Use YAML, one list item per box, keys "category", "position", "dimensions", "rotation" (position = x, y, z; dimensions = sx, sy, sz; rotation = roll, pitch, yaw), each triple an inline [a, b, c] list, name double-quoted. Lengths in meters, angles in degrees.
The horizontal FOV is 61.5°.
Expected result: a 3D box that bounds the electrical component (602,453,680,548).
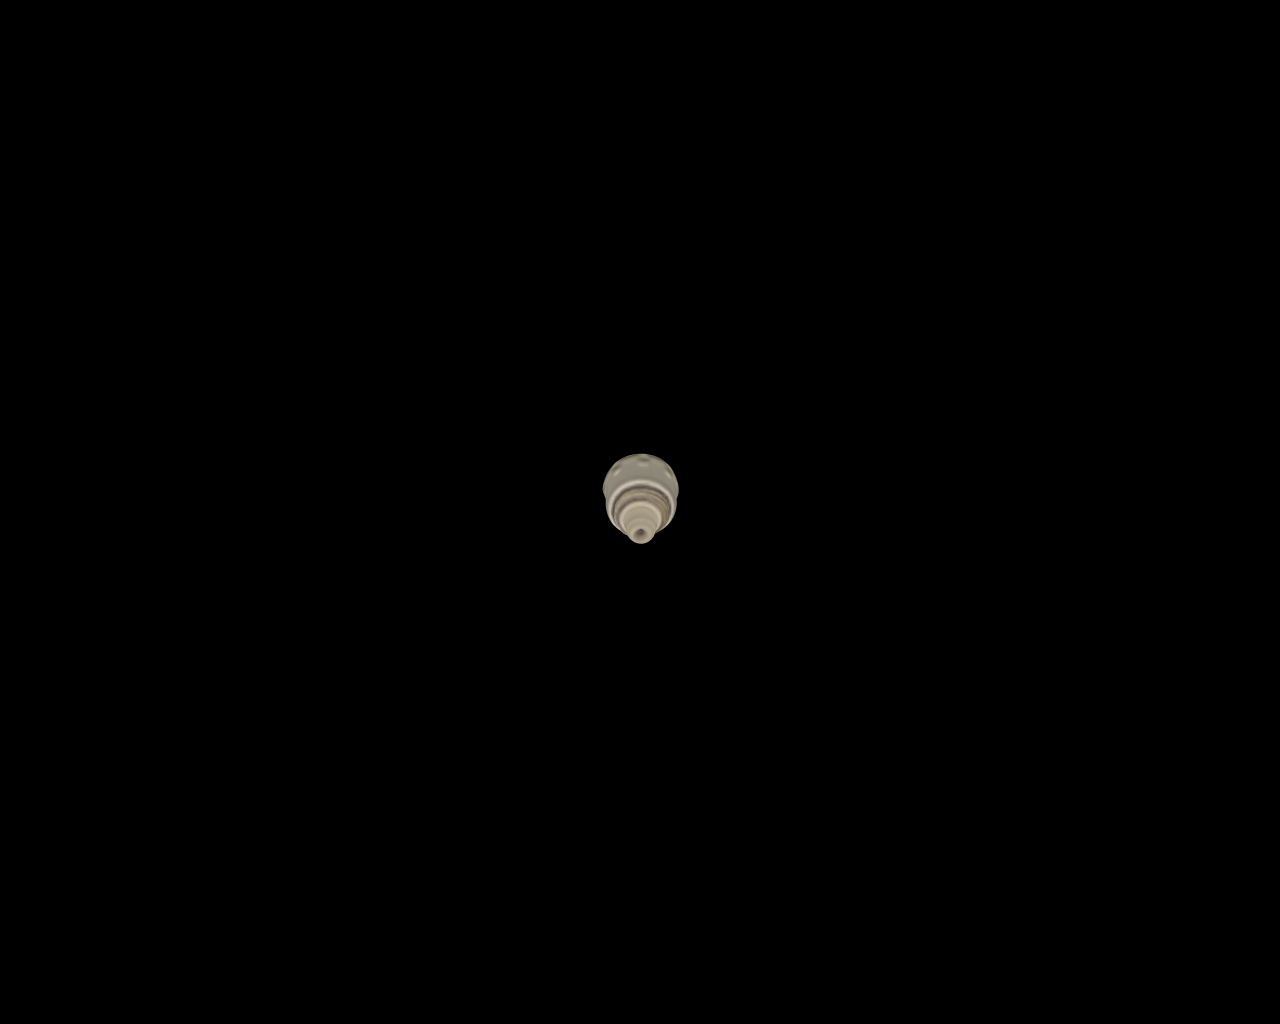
- category: "electrical component"
  position: [0.001, -0.003, 0.650]
  dimensions: [0.048, 0.048, 0.062]
  rotation: [0, 32, 0]
